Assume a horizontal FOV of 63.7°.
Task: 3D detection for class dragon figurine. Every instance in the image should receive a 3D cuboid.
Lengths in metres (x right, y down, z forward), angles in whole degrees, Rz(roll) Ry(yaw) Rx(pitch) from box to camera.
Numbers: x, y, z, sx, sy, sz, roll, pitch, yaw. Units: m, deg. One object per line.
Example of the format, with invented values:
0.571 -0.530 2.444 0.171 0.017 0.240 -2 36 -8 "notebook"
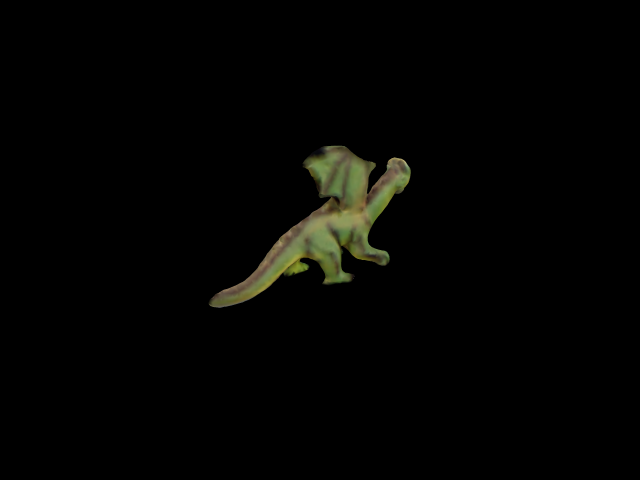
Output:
0.003 -0.043 0.850 0.414 0.238 0.124 -19 33 -31 "dragon figurine"
